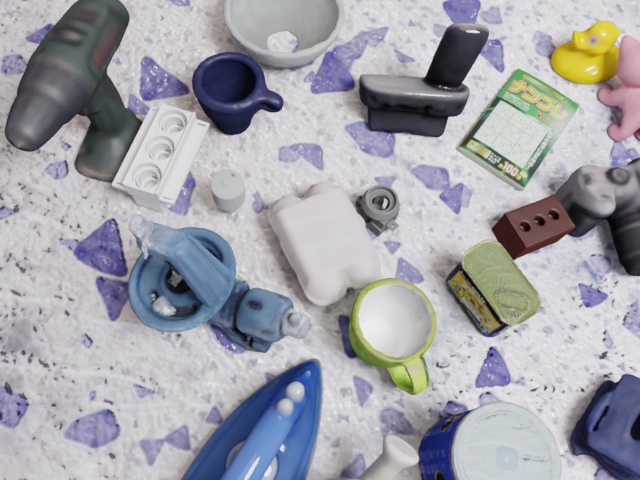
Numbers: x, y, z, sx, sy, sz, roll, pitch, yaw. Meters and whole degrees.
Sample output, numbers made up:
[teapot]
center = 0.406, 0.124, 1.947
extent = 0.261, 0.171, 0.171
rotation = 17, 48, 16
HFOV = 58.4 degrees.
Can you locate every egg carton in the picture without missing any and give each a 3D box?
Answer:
[egg carton]
center = 0.006, 0.003, 0.701
extent = 0.107, 0.069, 0.150
rotation = -24, 72, -14

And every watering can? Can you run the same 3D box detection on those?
[watering can]
center = 0.032, 0.266, 0.529
extent = 0.101, 0.194, 0.173
rotation = 10, 67, -1

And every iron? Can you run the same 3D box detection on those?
[iron]
center = -0.064, 0.217, 0.569
extent = 0.118, 0.141, 0.258
rotation = 29, 68, 7

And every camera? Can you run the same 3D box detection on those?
[camera]
center = 0.397, -0.029, 0.731
extent = 0.143, 0.101, 0.137
rotation = -2, 68, -6

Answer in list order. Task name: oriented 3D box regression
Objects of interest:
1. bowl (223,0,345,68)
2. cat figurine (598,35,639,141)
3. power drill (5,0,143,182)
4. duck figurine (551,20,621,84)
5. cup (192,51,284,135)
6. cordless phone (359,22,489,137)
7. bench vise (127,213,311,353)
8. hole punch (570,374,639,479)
[bowl]
center = -0.051, -0.306, 0.817
extent = 0.167, 0.075, 0.167
rotation = 2, 68, -4
[cat figurine]
center = 0.452, -0.220, 0.805
extent = 0.067, 0.118, 0.128
rotation = -5, 68, -7
[power drill]
center = -0.270, -0.157, 0.665
extent = 0.075, 0.208, 0.230
rotation = 10, 67, -1
[duck figurine]
center = 0.407, -0.284, 0.844
extent = 0.104, 0.086, 0.077
rotation = 5, 68, -3
[cup]
center = -0.103, -0.178, 0.750
extent = 0.117, 0.095, 0.092
rotation = 19, 68, 3
[cordless phone]
center = 0.130, -0.222, 0.740
extent = 0.147, 0.185, 0.094
rotation = 0, 68, -5
[bench vise]
center = -0.109, 0.036, 0.595
extent = 0.207, 0.220, 0.121
rotation = 4, 68, -3
[hole punch]
center = 0.352, 0.213, 0.635
extent = 0.101, 0.091, 0.109
rotation = 37, 70, 10
